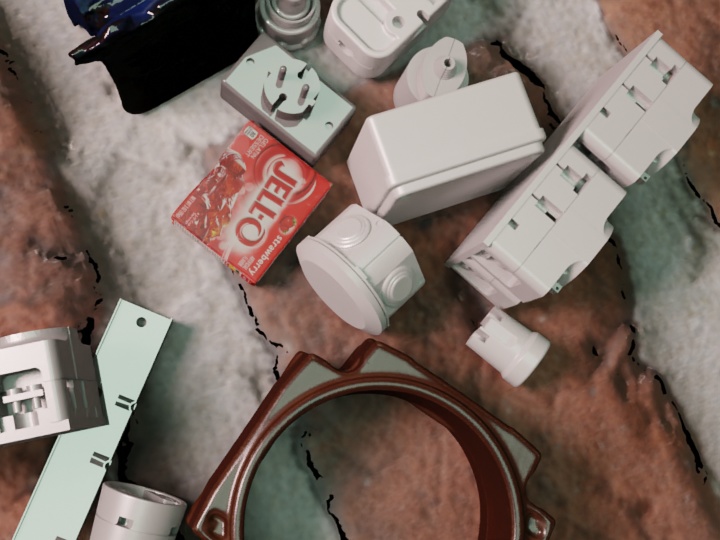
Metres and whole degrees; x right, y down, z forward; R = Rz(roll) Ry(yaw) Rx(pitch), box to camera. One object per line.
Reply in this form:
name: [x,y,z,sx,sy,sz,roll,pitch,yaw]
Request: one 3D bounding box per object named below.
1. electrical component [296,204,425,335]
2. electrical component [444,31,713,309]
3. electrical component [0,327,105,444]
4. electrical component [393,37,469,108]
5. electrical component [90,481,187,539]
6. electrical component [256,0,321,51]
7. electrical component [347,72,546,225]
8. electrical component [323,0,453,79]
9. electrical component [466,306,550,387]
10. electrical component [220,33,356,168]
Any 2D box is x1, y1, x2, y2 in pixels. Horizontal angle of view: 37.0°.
electrical component: [0.000,0.000,0.717,0.051,0.080,0.080,-43,90,-17]
electrical component: [0.150,-0.061,0.734,0.060,0.105,0.186,41,79,-2]
electrical component: [-0.243,0.080,0.653,0.150,0.089,0.061,-12,83,-2]
electrical component: [0.051,-0.130,0.741,0.043,0.081,0.043,1,82,-9]
electrical component: [-0.144,0.165,0.686,0.055,0.055,0.047,17,84,-6]
electrical component: [-0.048,-0.182,0.742,0.048,0.062,0.048,1,82,-9]
electrical component: [0.054,-0.077,0.721,0.109,0.108,0.056,-18,83,-11]
electrical component: [0.022,-0.183,0.754,0.054,0.059,0.095,45,78,-1]
electrical component: [0.102,0.052,0.747,0.046,0.040,0.040,37,79,4]
electrical component: [-0.047,-0.119,0.727,0.083,0.076,0.047,39,79,-2]
